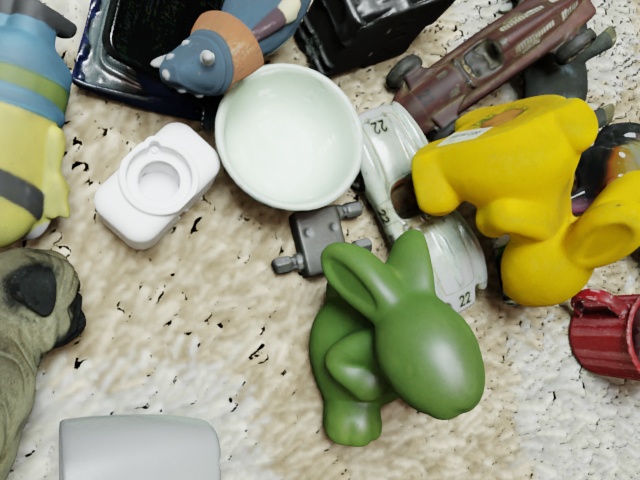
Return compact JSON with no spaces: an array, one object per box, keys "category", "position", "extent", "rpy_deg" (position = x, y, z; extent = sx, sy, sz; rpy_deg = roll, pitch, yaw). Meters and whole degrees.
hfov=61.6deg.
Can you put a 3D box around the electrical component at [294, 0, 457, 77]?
[{"category":"electrical component","position":[0.056,-0.203,0.474],"extent":[0.134,0.115,0.058],"rpy_deg":[-25,92,-17]}]

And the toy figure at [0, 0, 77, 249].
[{"category":"toy figure","position":[-0.227,-0.082,0.377],"extent":[0.089,0.082,0.180],"rpy_deg":[13,85,-55]}]

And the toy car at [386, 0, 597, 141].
[{"category":"toy car","position":[0.158,-0.168,0.497],"extent":[0.202,0.053,0.089],"rpy_deg":[-33,83,10]}]

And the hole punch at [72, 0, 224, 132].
[{"category":"hole punch","position":[-0.129,-0.163,0.435],"extent":[0.115,0.092,0.142],"rpy_deg":[20,71,-44]}]

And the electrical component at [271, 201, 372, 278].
[{"category":"electrical component","position":[-0.001,-0.001,0.475],"extent":[0.094,0.021,0.063],"rpy_deg":[-14,86,-18]}]

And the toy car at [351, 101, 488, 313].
[{"category":"toy car","position":[0.086,-0.026,0.487],"extent":[0.073,0.056,0.201],"rpy_deg":[-27,90,-20]}]

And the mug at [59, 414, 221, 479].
[{"category":"mug","position":[-0.126,0.174,0.380],"extent":[0.107,0.081,0.109],"rpy_deg":[-3,82,-26]}]

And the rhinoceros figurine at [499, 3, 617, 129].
[{"category":"rhinoceros figurine","position":[0.235,-0.186,0.555],"extent":[0.112,0.073,0.190],"rpy_deg":[-2,84,-7]}]

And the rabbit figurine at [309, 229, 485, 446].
[{"category":"rabbit figurine","position":[0.065,0.073,0.406],"extent":[0.121,0.170,0.159],"rpy_deg":[-10,86,-19]}]

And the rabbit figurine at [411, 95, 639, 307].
[{"category":"rabbit figurine","position":[0.180,-0.025,0.434],"extent":[0.122,0.163,0.173],"rpy_deg":[-38,115,-46]}]

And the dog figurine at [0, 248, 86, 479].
[{"category":"dog figurine","position":[-0.216,0.093,0.320],"extent":[0.121,0.172,0.190],"rpy_deg":[21,83,-25]}]

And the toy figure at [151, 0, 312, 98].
[{"category":"toy figure","position":[-0.059,-0.154,0.401],"extent":[0.057,0.064,0.154],"rpy_deg":[44,61,-19]}]

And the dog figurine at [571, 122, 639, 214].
[{"category":"dog figurine","position":[0.335,-0.019,0.530],"extent":[0.219,0.108,0.191],"rpy_deg":[-4,91,-21]}]
